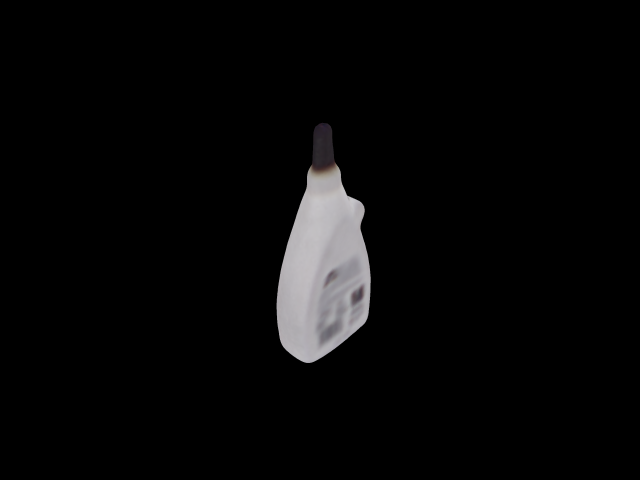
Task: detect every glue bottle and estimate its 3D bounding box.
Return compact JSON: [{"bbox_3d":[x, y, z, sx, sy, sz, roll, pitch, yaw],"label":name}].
[{"bbox_3d":[0.004,0.001,0.400,0.037,0.173,0.078,27,42,36],"label":"glue bottle"}]
